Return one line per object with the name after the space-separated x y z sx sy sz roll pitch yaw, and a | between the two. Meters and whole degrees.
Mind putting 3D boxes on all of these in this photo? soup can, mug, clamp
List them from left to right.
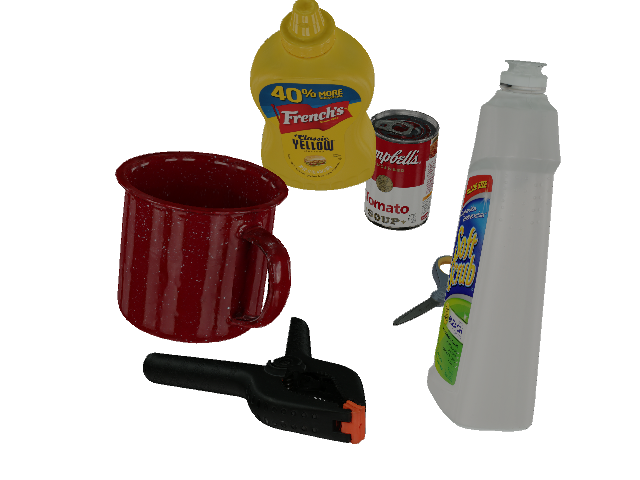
-0.060 0.008 0.583 0.117 0.081 0.093 25 27 35 | mug
-0.025 0.113 0.885 0.164 0.036 0.210 -16 23 -40 | clamp
0.079 -0.070 1.058 0.068 0.102 0.068 2 33 -1 | soup can

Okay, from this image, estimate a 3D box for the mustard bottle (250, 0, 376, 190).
-0.005 -0.116 0.839 0.096 0.058 0.191 4 -33 6 | mustard bottle

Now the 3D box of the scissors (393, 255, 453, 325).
0.136 0.058 1.295 0.201 0.016 0.096 -8 39 -38 | scissors

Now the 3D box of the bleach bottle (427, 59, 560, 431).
0.126 0.000 0.749 0.068 0.251 0.102 3 13 -7 | bleach bottle
